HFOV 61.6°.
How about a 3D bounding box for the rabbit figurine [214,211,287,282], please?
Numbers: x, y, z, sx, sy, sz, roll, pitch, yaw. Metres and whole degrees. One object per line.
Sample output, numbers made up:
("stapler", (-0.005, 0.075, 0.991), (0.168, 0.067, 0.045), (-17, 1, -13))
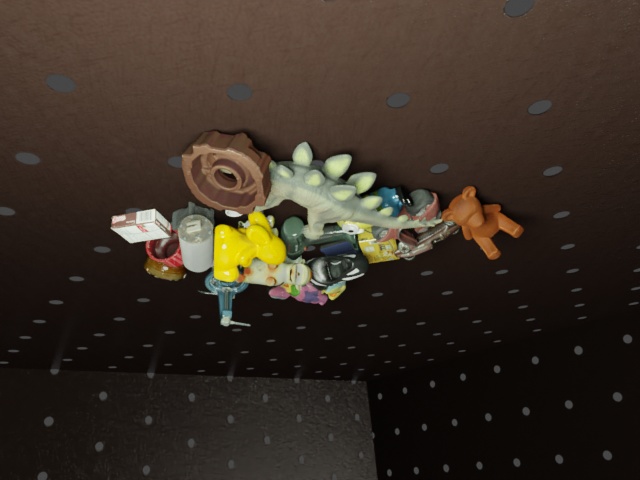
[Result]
("rabbit figurine", (-0.161, 0.009, 1.261), (0.173, 0.122, 0.162), (8, 124, -8))

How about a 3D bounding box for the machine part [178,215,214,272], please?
("machine part", (-0.286, 0.011, 1.250), (0.079, 0.079, 0.243), (0, 154, -11))

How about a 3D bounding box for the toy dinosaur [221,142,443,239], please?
("toy dinosaur", (0.016, -0.088, 1.112), (0.471, 0.105, 0.198), (17, 148, -16))

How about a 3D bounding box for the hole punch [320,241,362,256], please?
("hole punch", (0.071, 0.061, 1.546), (0.142, 0.092, 0.115), (-19, 156, 23))

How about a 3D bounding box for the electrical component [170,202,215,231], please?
("electrical component", (-0.314, -0.043, 1.278), (0.119, 0.048, 0.074), (-25, 149, 34))

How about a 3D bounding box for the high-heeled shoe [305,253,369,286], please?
("high-heeled shoe", (0.018, 0.079, 1.429), (0.249, 0.086, 0.145), (-11, 174, 22))

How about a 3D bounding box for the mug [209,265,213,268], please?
("mug", (-0.269, 0.015, 1.391), (0.107, 0.081, 0.109), (-19, 148, 3))

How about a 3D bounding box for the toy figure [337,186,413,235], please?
("toy figure", (0.122, -0.074, 1.257), (0.180, 0.089, 0.082), (-26, 135, 23))

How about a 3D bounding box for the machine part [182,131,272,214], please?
("machine part", (-0.175, -0.127, 1.024), (0.179, 0.056, 0.179), (11, 138, 10))

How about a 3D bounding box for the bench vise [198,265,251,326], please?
("bench vise", (-0.264, 0.145, 1.505), (0.129, 0.241, 0.223), (7, 138, -18))

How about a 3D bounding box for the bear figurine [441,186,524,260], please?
("bear figurine", (0.398, -0.046, 1.328), (0.120, 0.132, 0.195), (-48, 146, 14))

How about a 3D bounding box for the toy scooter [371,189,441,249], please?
("toy scooter", (0.225, -0.038, 1.308), (0.184, 0.075, 0.135), (-36, 129, 20))

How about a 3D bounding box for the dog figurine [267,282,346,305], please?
("dog figurine", (-0.054, 0.130, 1.635), (0.219, 0.108, 0.191), (9, 150, -35))

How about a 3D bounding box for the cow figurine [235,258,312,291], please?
("cow figurine", (-0.112, 0.089, 1.428), (0.195, 0.085, 0.127), (3, 178, 24))

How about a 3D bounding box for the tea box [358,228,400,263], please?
("tea box", (0.158, 0.001, 1.445), (0.098, 0.068, 0.169), (-8, 157, 8))

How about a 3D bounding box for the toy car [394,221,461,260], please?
("toy car", (0.290, -0.004, 1.418), (0.202, 0.053, 0.089), (-32, 159, 5))

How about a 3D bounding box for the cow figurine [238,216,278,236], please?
("cow figurine", (-0.157, -0.001, 1.378), (0.098, 0.068, 0.167), (0, 153, 2))

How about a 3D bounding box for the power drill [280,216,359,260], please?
("power drill", (-0.003, -0.004, 1.405), (0.207, 0.086, 0.231), (-1, 160, 7))
